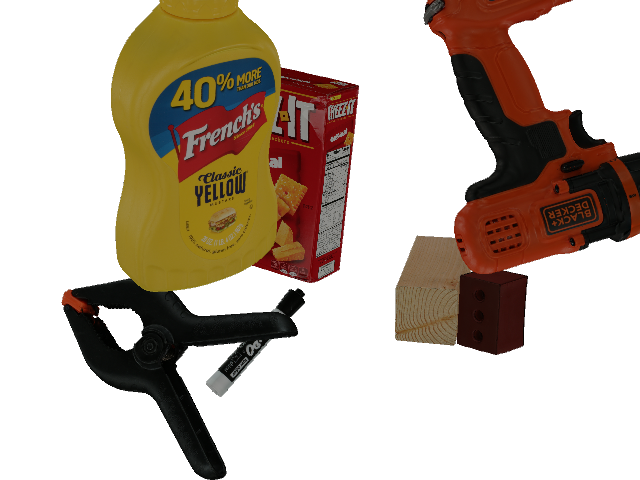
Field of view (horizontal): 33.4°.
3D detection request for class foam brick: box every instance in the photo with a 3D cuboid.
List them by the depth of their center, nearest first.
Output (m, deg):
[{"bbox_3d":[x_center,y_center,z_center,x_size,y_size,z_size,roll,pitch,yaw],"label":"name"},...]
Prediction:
[{"bbox_3d":[0.178,0.073,1.106,0.053,0.078,0.051,13,18,42],"label":"foam brick"}]

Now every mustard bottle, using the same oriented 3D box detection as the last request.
[{"bbox_3d":[-0.066,-0.068,0.583,0.096,0.192,0.058,-18,39,-31],"label":"mustard bottle"}]

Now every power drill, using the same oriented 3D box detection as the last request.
[{"bbox_3d":[0.155,-0.087,0.672,0.184,0.187,0.057,-17,-1,-5],"label":"power drill"}]

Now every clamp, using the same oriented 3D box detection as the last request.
[{"bbox_3d":[-0.109,0.086,0.737,0.172,0.120,0.039,17,-12,22],"label":"clamp"}]

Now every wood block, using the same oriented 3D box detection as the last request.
[{"bbox_3d":[0.174,0.072,1.621,0.091,0.090,0.206,4,22,12],"label":"wood block"}]

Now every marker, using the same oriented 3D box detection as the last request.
[{"bbox_3d":[-0.056,0.089,0.957,0.020,0.121,0.020,37,-19,15],"label":"marker"}]

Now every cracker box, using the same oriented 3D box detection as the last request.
[{"bbox_3d":[-0.054,-0.077,1.164,0.164,0.214,0.072,17,24,27],"label":"cracker box"}]
